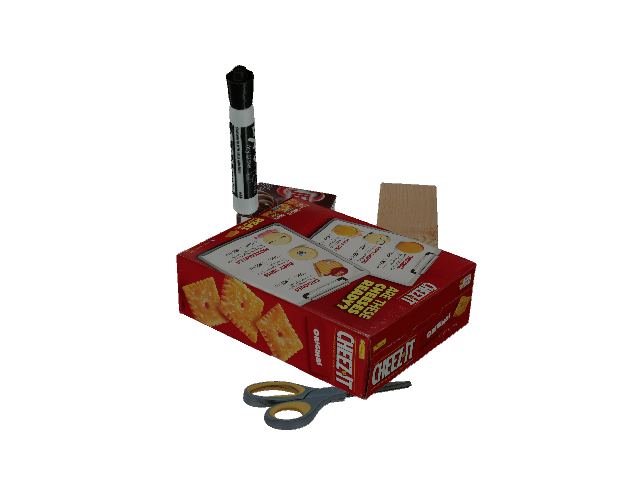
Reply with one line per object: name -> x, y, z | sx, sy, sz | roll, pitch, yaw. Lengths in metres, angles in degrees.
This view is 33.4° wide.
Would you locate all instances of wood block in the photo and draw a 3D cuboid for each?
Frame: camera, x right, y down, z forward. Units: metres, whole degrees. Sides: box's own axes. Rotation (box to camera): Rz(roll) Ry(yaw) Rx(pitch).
wood block -> 0.129, -0.007, 1.609 | 0.091, 0.090, 0.206 | 4, 25, 3

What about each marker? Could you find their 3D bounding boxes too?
marker -> -0.055, -0.070, 0.752 | 0.020, 0.121, 0.020 | 0, 42, 0

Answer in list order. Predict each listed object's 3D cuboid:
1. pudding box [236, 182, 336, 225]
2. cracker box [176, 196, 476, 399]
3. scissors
pudding box -> -0.036, -0.024, 1.157 | 0.090, 0.039, 0.113 | 9, 25, 7
cracker box -> 0.004, 0.044, 0.950 | 0.214, 0.072, 0.163 | 22, 34, 33
scissors -> 0.014, 0.183, 1.203 | 0.201, 0.016, 0.096 | 2, 23, -9
